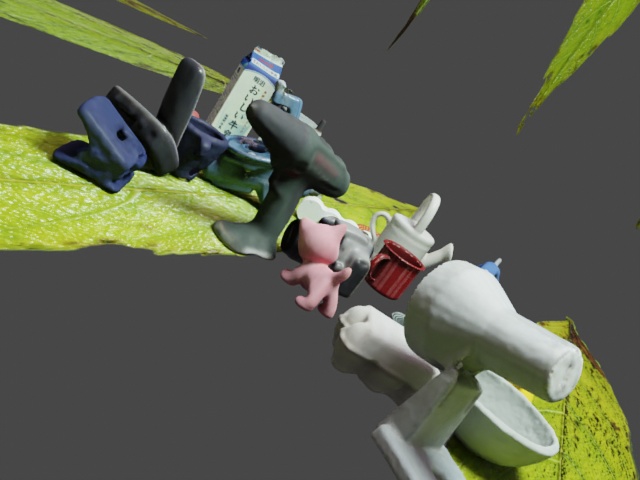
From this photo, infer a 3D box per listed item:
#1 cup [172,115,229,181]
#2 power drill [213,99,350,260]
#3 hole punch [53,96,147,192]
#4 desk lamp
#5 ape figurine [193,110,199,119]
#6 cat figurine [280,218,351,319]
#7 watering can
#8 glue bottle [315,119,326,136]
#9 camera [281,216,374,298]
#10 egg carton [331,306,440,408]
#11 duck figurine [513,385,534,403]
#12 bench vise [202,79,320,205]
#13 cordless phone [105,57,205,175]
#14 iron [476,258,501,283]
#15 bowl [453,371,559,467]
[{"bbox_3d":[-0.207,-0.140,0.931,0.092,0.095,0.117,26,18,-27],"label":"cup"},{"bbox_3d":[-0.063,-0.078,0.835,0.231,0.208,0.075,15,25,-50],"label":"power drill"},{"bbox_3d":[-0.280,-0.130,0.765,0.101,0.091,0.108,31,16,-14],"label":"hole punch"},{"bbox_3d":[0.155,0.152,0.599,0.118,0.213,0.202,22,20,-38],"label":"desk lamp"},{"bbox_3d":[-0.244,-0.189,1.005,0.076,0.092,0.078,31,16,-12],"label":"ape figurine"},{"bbox_3d":[0.003,0.029,0.825,0.067,0.117,0.127,21,21,-40],"label":"cat figurine"},{"bbox_3d":[0.188,-0.007,1.160,0.173,0.194,0.100,28,17,-24],"label":"watering can"},{"bbox_3d":[-0.036,-0.200,1.305,0.037,0.173,0.078,29,17,-18],"label":"glue bottle"},{"bbox_3d":[0.009,0.003,0.941,0.137,0.100,0.143,27,18,-27],"label":"camera"},{"bbox_3d":[0.084,0.149,0.730,0.150,0.069,0.107,33,16,-8],"label":"egg carton"},{"bbox_3d":[0.320,0.230,0.940,0.105,0.086,0.077,27,18,-26],"label":"duck figurine"},{"bbox_3d":[-0.078,-0.164,1.032,0.208,0.219,0.121,21,21,-39],"label":"bench vise"},{"bbox_3d":[-0.251,-0.208,0.877,0.147,0.185,0.094,40,17,19],"label":"cordless phone"},{"bbox_3d":[0.329,0.104,1.219,0.118,0.141,0.259,39,17,16],"label":"iron"},{"bbox_3d":[0.217,0.234,0.743,0.168,0.074,0.167,32,16,-10],"label":"bowl"}]
